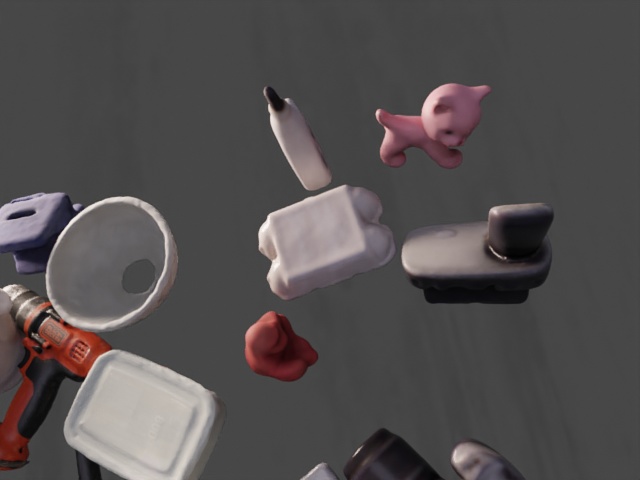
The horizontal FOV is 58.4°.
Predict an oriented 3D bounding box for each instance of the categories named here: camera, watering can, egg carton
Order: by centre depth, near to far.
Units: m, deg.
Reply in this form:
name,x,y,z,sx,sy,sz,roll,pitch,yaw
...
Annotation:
name,x,y,z,sx,sy,sz,roll,pitch,yaw
camera,0.097,0.231,0.527,0.136,0.101,0.143,41,85,24
egg carton,0.006,0.002,0.650,0.150,0.069,0.107,-21,67,7
watering can,-0.432,0.113,0.658,0.100,0.194,0.173,36,83,23

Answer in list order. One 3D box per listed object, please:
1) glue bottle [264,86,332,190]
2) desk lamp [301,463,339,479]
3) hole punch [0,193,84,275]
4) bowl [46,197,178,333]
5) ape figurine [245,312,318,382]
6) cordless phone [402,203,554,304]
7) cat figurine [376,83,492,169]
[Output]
name,x,y,z,sx,sy,sz,roll,pitch,yaw
glue bottle,-0.030,-0.122,0.647,0.037,0.173,0.078,-23,67,6
desk lamp,-0.068,0.294,0.487,0.203,0.214,0.117,-43,66,-3
hole punch,-0.378,-0.016,0.746,0.108,0.091,0.101,-10,69,11
bowl,-0.239,0.036,0.699,0.167,0.075,0.167,-5,70,13
ape figurine,-0.051,0.112,0.613,0.076,0.092,0.078,-12,68,11
cordless phone,0.148,-0.001,0.550,0.147,0.185,0.094,-6,70,13
cat figurine,0.125,-0.134,0.640,0.127,0.118,0.067,1,71,15
